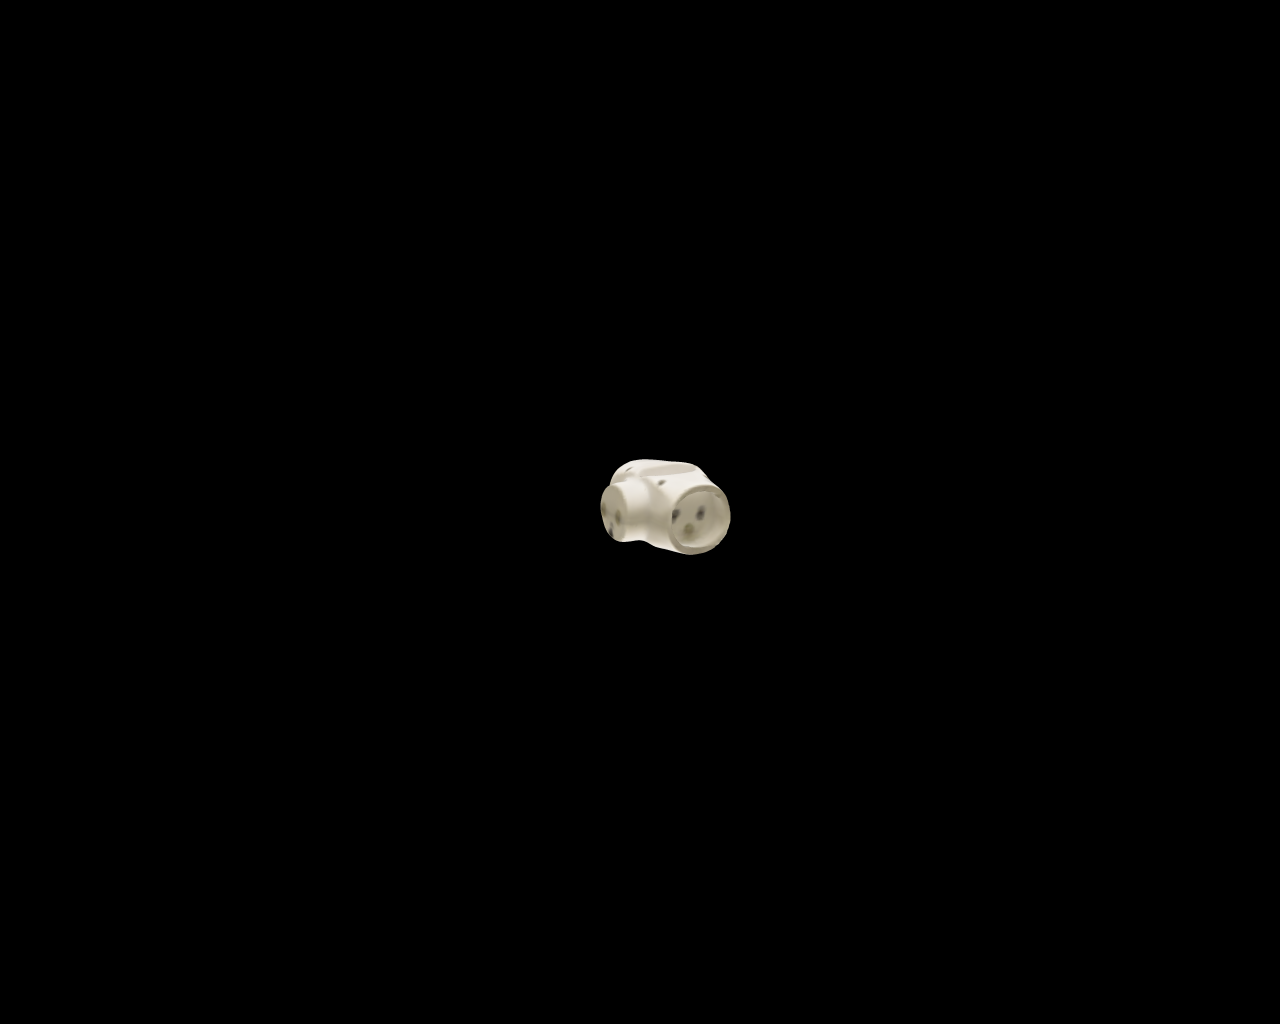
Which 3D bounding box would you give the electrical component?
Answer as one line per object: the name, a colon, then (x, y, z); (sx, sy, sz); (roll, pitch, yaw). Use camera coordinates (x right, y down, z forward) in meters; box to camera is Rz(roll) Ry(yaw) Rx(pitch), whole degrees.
electrical component: (0.001, -0.003, 0.650); (0.079, 0.043, 0.077); (-8, 18, -26)
